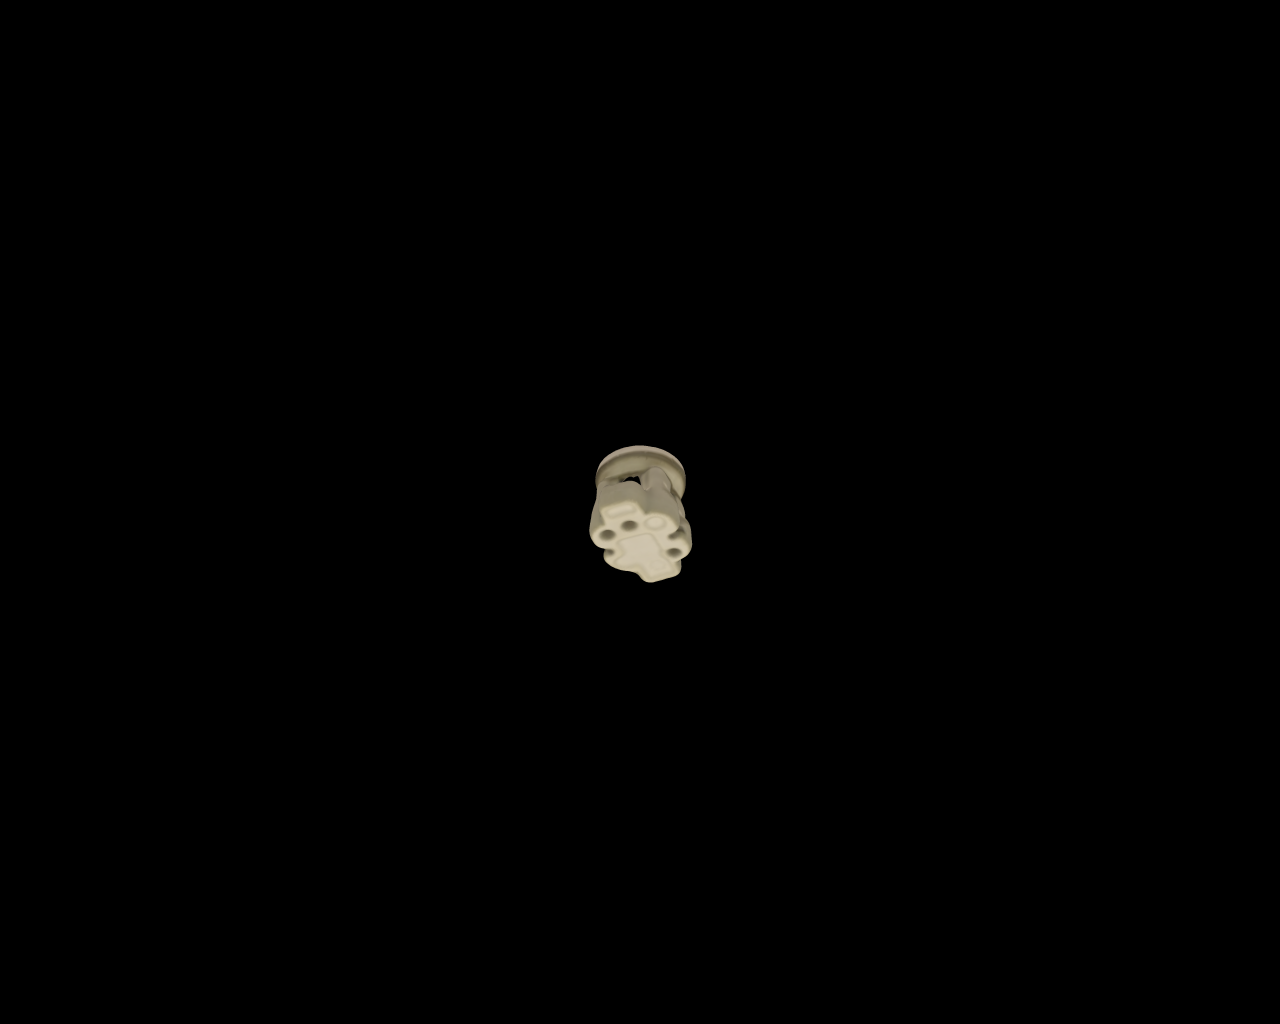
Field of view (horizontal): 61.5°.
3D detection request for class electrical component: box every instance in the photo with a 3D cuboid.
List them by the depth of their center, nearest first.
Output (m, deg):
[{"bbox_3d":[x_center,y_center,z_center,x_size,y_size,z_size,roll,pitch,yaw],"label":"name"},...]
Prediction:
[{"bbox_3d":[0.001,-0.003,0.650,0.058,0.057,0.078,-14,-42,17],"label":"electrical component"}]
